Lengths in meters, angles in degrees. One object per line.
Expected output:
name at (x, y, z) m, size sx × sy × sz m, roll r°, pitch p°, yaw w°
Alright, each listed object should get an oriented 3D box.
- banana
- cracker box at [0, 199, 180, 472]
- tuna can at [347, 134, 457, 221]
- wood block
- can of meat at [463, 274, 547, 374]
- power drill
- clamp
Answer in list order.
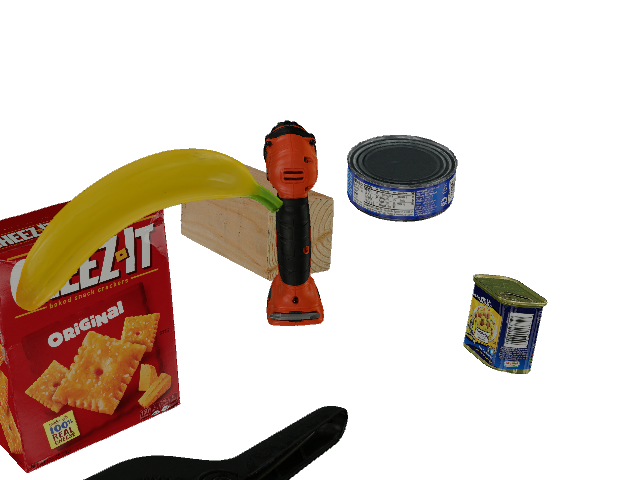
banana at (-0.129, -0.016, 0.732) m, size 0.198 × 0.069 × 0.037 m, roll -22°, pitch 3°, yaw 2°
cracker box at (-0.213, 0.076, 0.948) m, size 0.163 × 0.214 × 0.072 m, roll -20°, pitch 32°, yaw -34°
tuna can at (0.063, -0.049, 0.836) m, size 0.086 × 0.034 × 0.086 m, roll 0°, pitch 32°, yaw 0°
wood block at (-0.081, -0.027, 1.295) m, size 0.090 × 0.090 × 0.206 m, roll -9°, pitch 20°, yaw -34°
can of meat at (0.203, 0.093, 1.190) m, size 0.057 × 0.084 × 0.102 m, roll 5°, pitch 14°, yaw -17°
power drill at (-0.030, -0.021, 1.070) m, size 0.057 × 0.188 × 0.184 m, roll -3°, pitch 17°, yaw -1°
clamp at (-0.051, 0.139, 0.573) m, size 0.209 × 0.036 × 0.165 m, roll 0°, pitch 19°, yaw -13°
